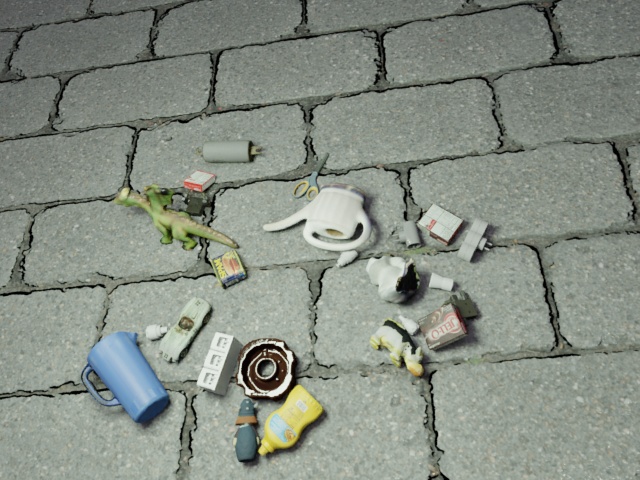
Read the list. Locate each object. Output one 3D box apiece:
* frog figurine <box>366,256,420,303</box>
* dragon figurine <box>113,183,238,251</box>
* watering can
[{"bbox_3d":[0.204,0.112,1.496,0.159,0.121,0.139,-1,66,51],"label":"frog figurine"},{"bbox_3d":[-0.465,-0.083,1.625,0.411,0.237,0.125,11,61,17],"label":"dragon figurine"},{"bbox_3d":[0.005,-0.081,1.617,0.348,0.102,0.228,12,64,21],"label":"watering can"}]
